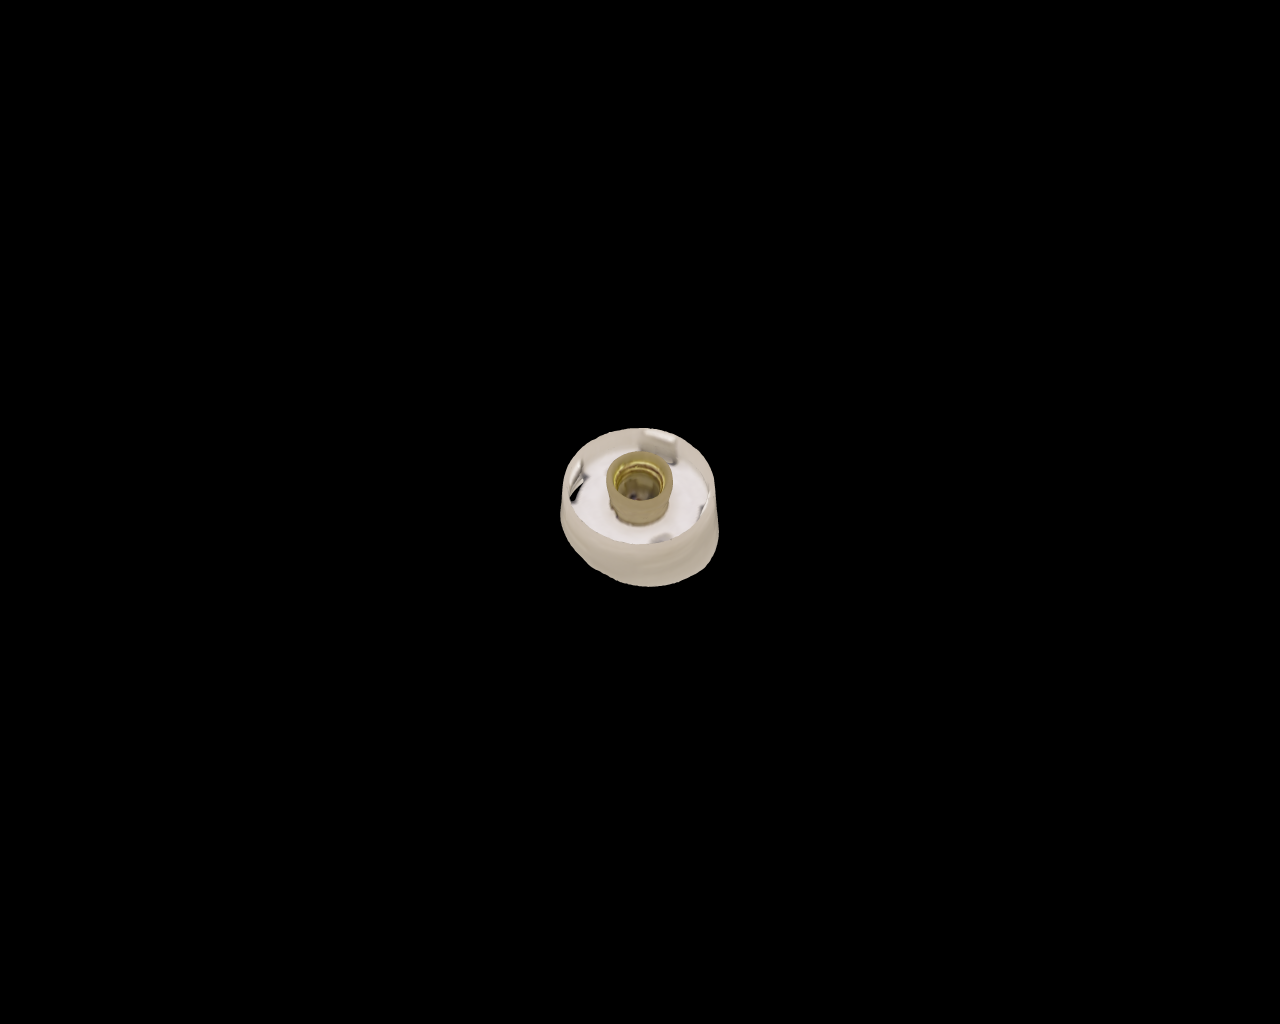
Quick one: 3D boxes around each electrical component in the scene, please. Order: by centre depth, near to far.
[{"bbox_3d":[0.001,-0.003,0.650,0.099,0.099,0.064,0,-38,0],"label":"electrical component"}]
